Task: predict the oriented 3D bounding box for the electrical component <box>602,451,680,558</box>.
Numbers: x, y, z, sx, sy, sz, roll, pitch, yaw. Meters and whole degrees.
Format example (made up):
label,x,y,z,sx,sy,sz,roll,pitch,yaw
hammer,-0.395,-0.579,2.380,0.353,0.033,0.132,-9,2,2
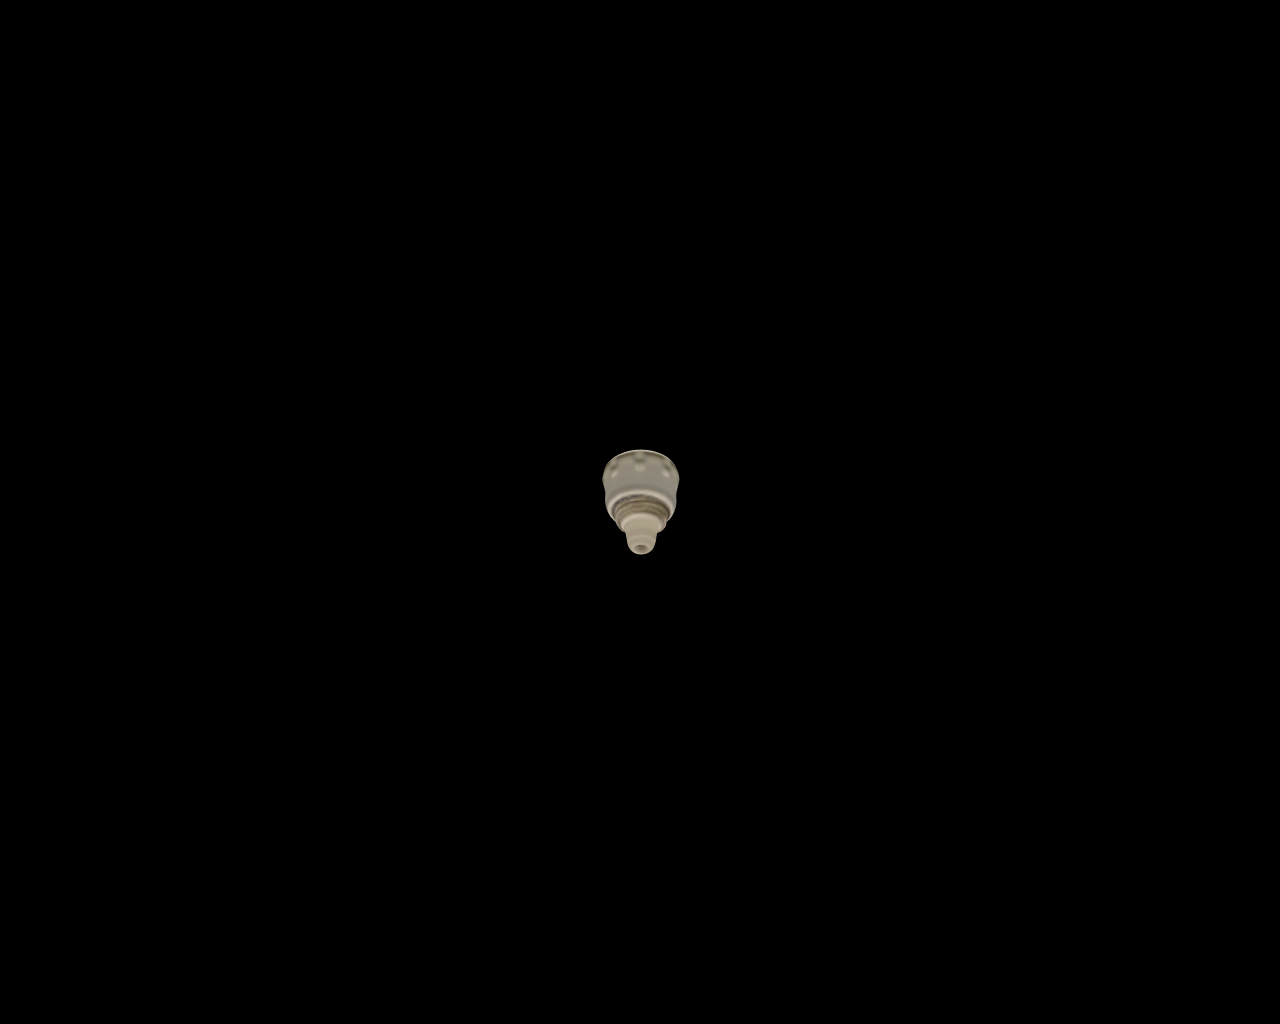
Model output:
label,x,y,z,sx,sy,sz,roll,pitch,yaw
electrical component,0.001,-0.003,0.650,0.048,0.062,0.048,0,-35,0
